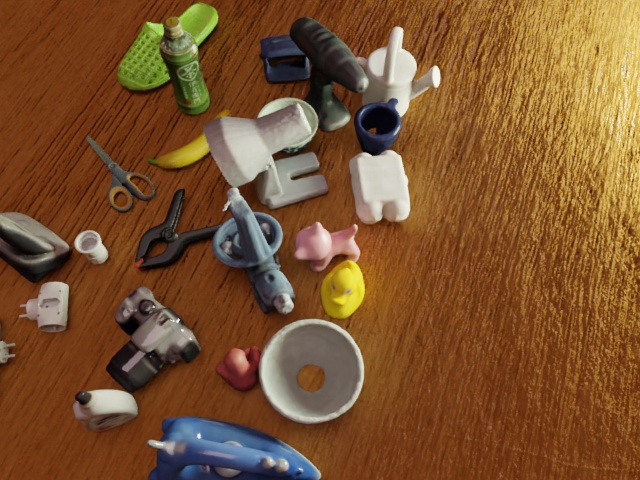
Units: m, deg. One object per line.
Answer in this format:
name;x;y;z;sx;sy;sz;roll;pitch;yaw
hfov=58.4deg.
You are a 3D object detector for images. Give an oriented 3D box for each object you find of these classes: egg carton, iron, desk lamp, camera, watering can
egg carton;0.114;-0.101;1.092;0.107;0.069;0.150;-6;64;-4
iron;-0.125;0.323;0.841;0.258;0.141;0.118;7;64;2
desk lamp;-0.093;-0.153;1.032;0.203;0.213;0.118;-17;66;-9
camera;-0.291;0.167;0.935;0.143;0.101;0.137;38;69;16
watering can;0.148;-0.336;1.137;0.173;0.194;0.101;-3;64;-3

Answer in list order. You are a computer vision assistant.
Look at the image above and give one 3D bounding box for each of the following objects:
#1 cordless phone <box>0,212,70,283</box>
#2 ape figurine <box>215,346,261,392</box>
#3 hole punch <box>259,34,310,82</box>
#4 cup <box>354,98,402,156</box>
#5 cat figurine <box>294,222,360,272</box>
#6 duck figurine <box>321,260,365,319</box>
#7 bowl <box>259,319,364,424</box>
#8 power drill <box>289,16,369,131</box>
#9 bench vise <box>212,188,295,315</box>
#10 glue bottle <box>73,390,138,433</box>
cordless phone;-0.525;-0.018;0.972;0.147;0.185;0.094;30;67;13
ape figurine;-0.131;0.202;0.927;0.078;0.092;0.076;-6;64;-4
hole punch;-0.076;-0.402;1.221;0.108;0.091;0.101;-7;65;-5
cup;0.116;-0.219;1.135;0.091;0.095;0.118;30;67;13
cat figurine;0.009;0.004;1.012;0.128;0.118;0.067;-17;66;-9
duck figurine;0.041;0.077;0.995;0.077;0.086;0.104;16;65;7
bowl;-0.013;0.218;0.932;0.167;0.075;0.167;1;64;-1
power drill;0.018;-0.314;1.115;0.076;0.208;0.229;-29;68;-14
bench vise;-0.096;0.013;0.948;0.207;0.220;0.122;39;70;16
glue bottle;-0.330;0.249;0.854;0.078;0.173;0.037;-25;67;-12
